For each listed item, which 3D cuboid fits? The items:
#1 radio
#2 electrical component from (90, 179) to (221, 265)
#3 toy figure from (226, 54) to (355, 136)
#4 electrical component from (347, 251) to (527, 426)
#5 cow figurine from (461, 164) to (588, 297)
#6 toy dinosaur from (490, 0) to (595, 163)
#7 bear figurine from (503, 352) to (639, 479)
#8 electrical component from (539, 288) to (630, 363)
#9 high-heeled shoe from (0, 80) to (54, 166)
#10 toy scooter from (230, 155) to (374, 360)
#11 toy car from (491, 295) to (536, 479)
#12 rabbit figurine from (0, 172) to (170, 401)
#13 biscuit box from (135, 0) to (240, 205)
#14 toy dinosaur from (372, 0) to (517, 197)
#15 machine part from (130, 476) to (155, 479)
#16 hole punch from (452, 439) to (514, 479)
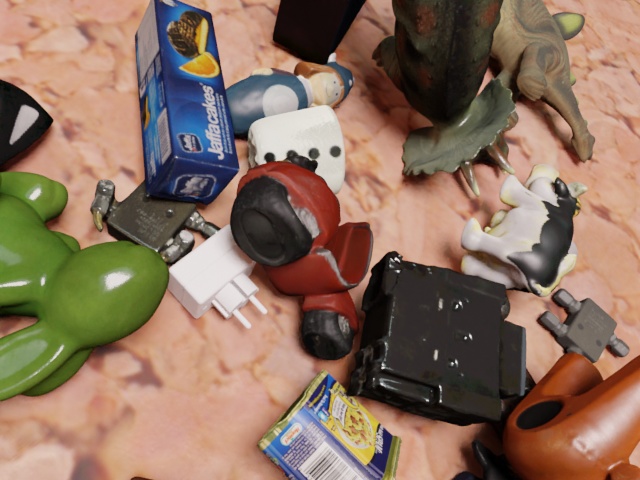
[{"bbox_3d":[0.031,-0.313,0.604,0.073,0.131,0.229,29,61,-3],"label":"radio"},{"bbox_3d":[-0.145,-0.016,0.461,0.102,0.045,0.078,39,62,2],"label":"electrical component"},{"bbox_3d":[-0.026,-0.147,0.553,0.154,0.064,0.058,-22,56,-21],"label":"toy figure"},{"bbox_3d":[0.099,0.083,0.432,0.134,0.058,0.115,16,65,-11],"label":"electrical component"},{"bbox_3d":[0.216,-0.016,0.529,0.098,0.068,0.167,26,54,34],"label":"cow figurine"},{"bbox_3d":[0.204,-0.296,0.672,0.198,0.105,0.471,-35,88,-36],"label":"toy dinosaur"},{"bbox_3d":[0.227,0.196,0.390,0.132,0.120,0.196,-34,86,-19],"label":"bear figurine"},{"bbox_3d":[0.274,0.096,0.553,0.094,0.021,0.063,42,61,4],"label":"electrical component"},{"bbox_3d":[-0.294,-0.015,0.419,0.145,0.086,0.248,10,79,-47],"label":"high-heeled shoe"},{"bbox_3d":[-0.001,-0.001,0.462,0.183,0.075,0.135,64,36,-28],"label":"toy scooter"},{"bbox_3d":[0.169,0.132,0.489,0.089,0.053,0.202,-18,71,-27],"label":"toy car"},{"bbox_3d":[-0.196,0.031,0.369,0.170,0.121,0.159,15,79,6],"label":"rabbit figurine"},{"bbox_3d":[-0.126,-0.130,0.491,0.063,0.059,0.203,8,56,-36],"label":"biscuit box"},{"bbox_3d":[0.114,-0.196,0.479,0.131,0.404,0.192,-16,57,4],"label":"toy dinosaur"},{"bbox_3d":[-0.083,0.264,0.329,0.201,0.087,0.201,17,64,-10],"label":"machine part"},{"bbox_3d":[0.127,0.248,0.410,0.142,0.092,0.116,54,25,12],"label":"hole punch"}]
